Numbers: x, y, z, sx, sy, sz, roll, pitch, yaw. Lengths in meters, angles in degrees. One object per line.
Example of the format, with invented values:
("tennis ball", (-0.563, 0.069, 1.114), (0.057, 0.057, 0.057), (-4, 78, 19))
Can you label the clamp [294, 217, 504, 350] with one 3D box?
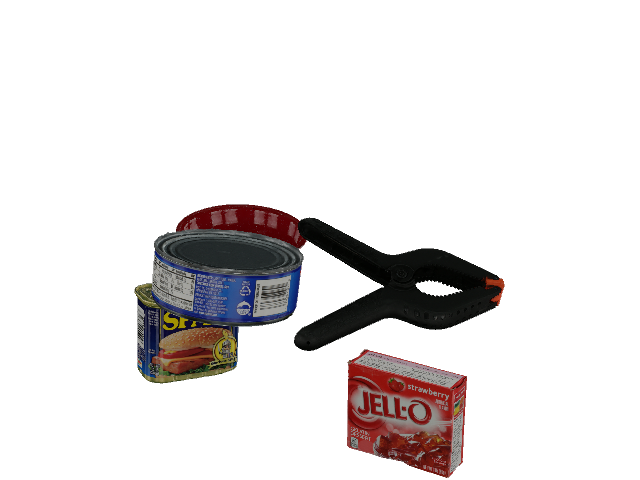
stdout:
("clamp", (0.071, 0.051, 1.032), (0.210, 0.164, 0.036), (8, -44, 2))

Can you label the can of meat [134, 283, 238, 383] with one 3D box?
("can of meat", (-0.128, 0.086, 1.038), (0.101, 0.084, 0.058), (-5, 19, -27))

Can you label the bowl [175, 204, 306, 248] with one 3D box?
("bowl", (-0.098, 0.012, 1.316), (0.162, 0.055, 0.162), (3, 26, -2))

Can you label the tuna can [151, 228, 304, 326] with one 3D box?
("tuna can", (-0.054, 0.020, 0.614), (0.086, 0.034, 0.086), (6, 14, -2))

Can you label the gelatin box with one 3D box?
("gelatin box", (0.063, 0.128, 0.796), (0.089, 0.073, 0.030), (12, 22, 29))
